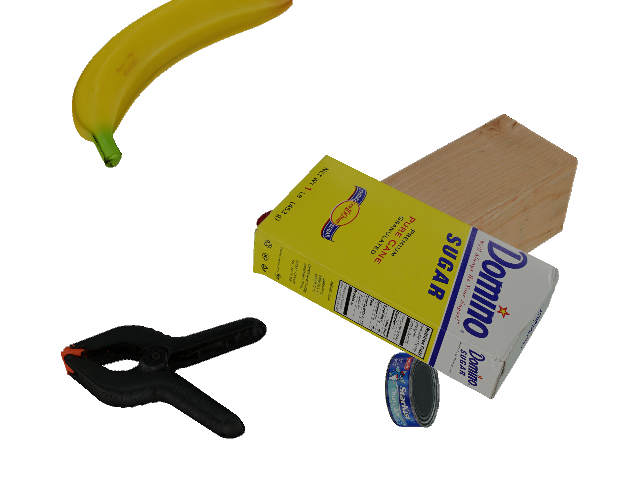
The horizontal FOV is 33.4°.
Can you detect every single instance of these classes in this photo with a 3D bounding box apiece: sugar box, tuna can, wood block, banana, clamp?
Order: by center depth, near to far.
[{"bbox_3d":[0.054,0.018,0.680,0.176,0.048,0.093,25,49,18],"label":"sugar box"},{"bbox_3d":[-0.098,-0.118,0.686,0.070,0.197,0.037,34,-33,9],"label":"banana"},{"bbox_3d":[-0.128,0.101,0.901,0.171,0.039,0.120,12,40,11],"label":"clamp"},{"bbox_3d":[0.116,-0.017,0.929,0.205,0.090,0.091,-30,50,-29],"label":"wood block"},{"bbox_3d":[0.104,0.169,1.208,0.034,0.086,0.086,-5,-2,27],"label":"tuna can"}]

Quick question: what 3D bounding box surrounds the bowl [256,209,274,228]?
[{"bbox_3d":[0.014,0.005,1.111,0.162,0.055,0.162,0,16,0],"label":"bowl"}]
